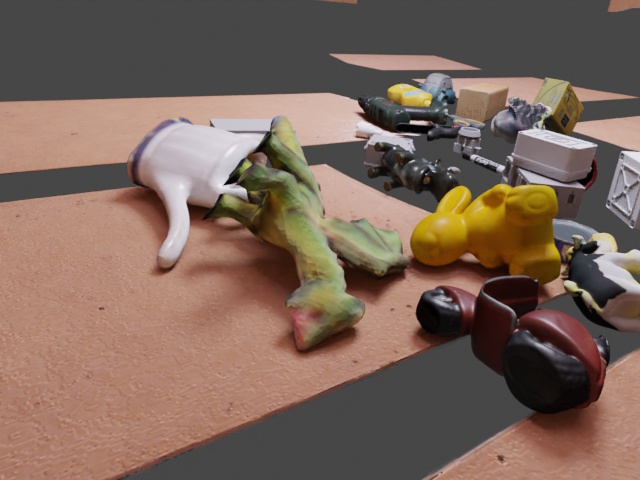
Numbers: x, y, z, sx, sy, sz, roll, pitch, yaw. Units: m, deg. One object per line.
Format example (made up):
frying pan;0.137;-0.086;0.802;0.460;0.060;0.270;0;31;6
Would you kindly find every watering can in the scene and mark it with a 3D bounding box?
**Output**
watering can;-0.181;-0.089;0.740;0.225;0.101;0.354;17;36;19

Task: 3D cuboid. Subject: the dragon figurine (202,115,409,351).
dragon figurine;0.002;-0.032;0.640;0.242;0.120;0.419;34;31;-11

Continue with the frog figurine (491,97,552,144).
frog figurine;0.506;-0.291;1.332;0.137;0.124;0.158;-6;-9;-6
